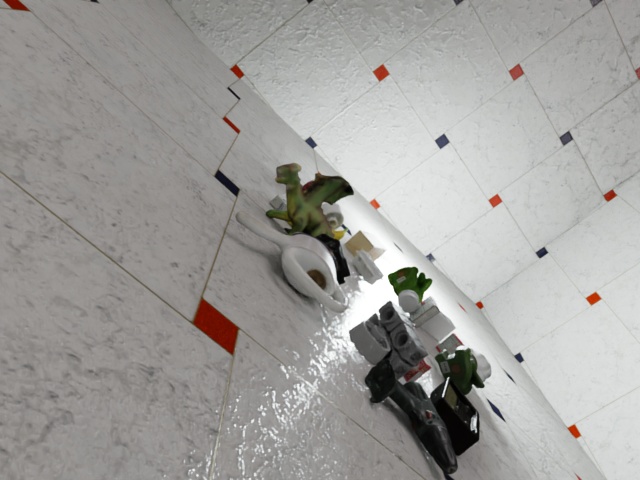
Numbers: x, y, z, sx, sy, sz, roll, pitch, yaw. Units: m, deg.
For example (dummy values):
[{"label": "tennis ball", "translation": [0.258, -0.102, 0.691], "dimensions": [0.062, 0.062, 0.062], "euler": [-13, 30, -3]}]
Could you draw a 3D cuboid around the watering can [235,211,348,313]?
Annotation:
[{"label": "watering can", "translation": [-0.056, 0.035, 1.246], "dimensions": [0.346, 0.103, 0.227], "euler": [46, 11, -8]}]

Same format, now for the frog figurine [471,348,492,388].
[{"label": "frog figurine", "translation": [0.560, 0.461, 1.900], "dimensions": [0.156, 0.122, 0.141], "euler": [51, 25, -46]}]

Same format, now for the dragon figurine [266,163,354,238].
[{"label": "dragon figurine", "translation": [0.005, -0.075, 1.496], "dimensions": [0.405, 0.241, 0.124], "euler": [37, 10, -30]}]
